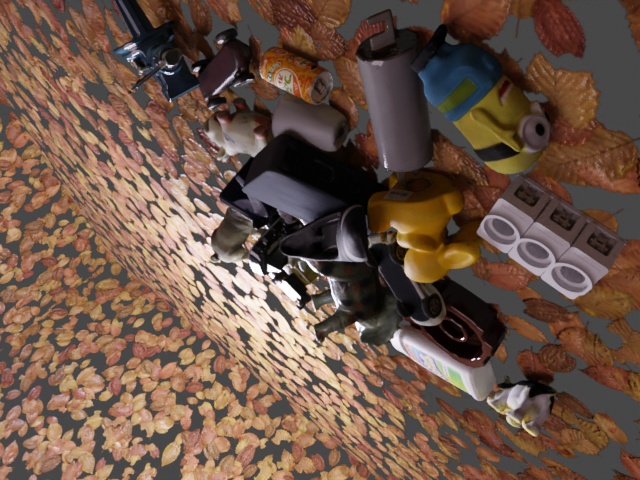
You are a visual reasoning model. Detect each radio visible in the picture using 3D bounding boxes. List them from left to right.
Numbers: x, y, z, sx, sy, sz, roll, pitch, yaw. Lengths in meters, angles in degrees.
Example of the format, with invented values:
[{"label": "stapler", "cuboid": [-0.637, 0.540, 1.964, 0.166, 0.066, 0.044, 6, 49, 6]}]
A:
[{"label": "radio", "cuboid": [0.000, -0.080, 0.890, 0.229, 0.073, 0.131, 23, 158, -19]}]

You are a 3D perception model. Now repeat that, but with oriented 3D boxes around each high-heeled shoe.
[{"label": "high-heeled shoe", "cuboid": [-0.002, -0.002, 0.824, 0.248, 0.145, 0.086, 58, -154, -86]}]

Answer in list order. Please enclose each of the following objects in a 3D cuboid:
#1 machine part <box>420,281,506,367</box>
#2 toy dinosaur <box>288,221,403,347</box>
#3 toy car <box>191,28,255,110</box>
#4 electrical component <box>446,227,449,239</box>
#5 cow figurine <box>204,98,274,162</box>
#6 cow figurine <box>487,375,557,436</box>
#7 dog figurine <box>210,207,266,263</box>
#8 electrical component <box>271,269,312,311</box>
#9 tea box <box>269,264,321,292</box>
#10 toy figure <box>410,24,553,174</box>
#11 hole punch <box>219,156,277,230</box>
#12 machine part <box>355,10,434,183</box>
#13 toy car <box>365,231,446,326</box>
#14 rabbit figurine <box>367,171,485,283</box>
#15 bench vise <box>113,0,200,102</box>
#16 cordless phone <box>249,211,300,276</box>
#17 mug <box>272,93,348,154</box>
[{"label": "machine part", "cuboid": [0.253, 0.152, 0.987, 0.179, 0.056, 0.179, 35, 153, 21]}, {"label": "toy dinosaur", "cuboid": [0.055, 0.073, 1.071, 0.131, 0.192, 0.404, -96, -11, -58]}, {"label": "toy car", "cuboid": [-0.170, -0.294, 0.942, 0.202, 0.053, 0.089, -10, 107, 61]}, {"label": "electrical component", "cuboid": [0.177, -0.022, 0.871, 0.063, 0.021, 0.094, 2, 132, 56]}, {"label": "cow figurine", "cuboid": [-0.143, -0.198, 1.022, 0.195, 0.085, 0.127, 24, 146, 30]}, {"label": "cow figurine", "cuboid": [0.371, 0.293, 1.001, 0.068, 0.098, 0.167, 39, 174, 0]}, {"label": "dog figurine", "cuboid": [-0.205, -0.036, 1.268, 0.121, 0.172, 0.190, 27, 159, 11]}, {"label": "electrical component", "cuboid": [-0.066, 0.107, 1.185, 0.102, 0.045, 0.078, 48, 154, -7]}, {"label": "tea box", "cuboid": [-0.044, 0.058, 1.246, 0.068, 0.098, 0.169, 48, 157, -6]}, {"label": "toy figure", "cuboid": [0.179, -0.152, 0.599, 0.180, 0.082, 0.089, 40, 169, -3]}, {"label": "hole punch", "cuboid": [-0.124, -0.106, 1.086, 0.116, 0.142, 0.092, 33, 130, -7]}, {"label": "machine part", "cuboid": [0.100, -0.174, 0.689, 0.079, 0.079, 0.242, 24, 147, 38]}, {"label": "toy car", "cuboid": [0.143, 0.064, 0.906, 0.074, 0.056, 0.201, -10, 119, 50]}, {"label": "rabbit figurine", "cuboid": [0.166, -0.010, 0.800, 0.163, 0.122, 0.173, 6, 124, 25]}, {"label": "bench vise", "cuboid": [-0.310, -0.363, 0.939, 0.240, 0.129, 0.224, 63, 176, -25]}, {"label": "cordless phone", "cuboid": [-0.127, -0.029, 1.177, 0.089, 0.146, 0.184, -10, 123, 54]}, {"label": "mug", "cuboid": [-0.011, -0.172, 0.859, 0.107, 0.081, 0.109, 22, 144, 25]}]
